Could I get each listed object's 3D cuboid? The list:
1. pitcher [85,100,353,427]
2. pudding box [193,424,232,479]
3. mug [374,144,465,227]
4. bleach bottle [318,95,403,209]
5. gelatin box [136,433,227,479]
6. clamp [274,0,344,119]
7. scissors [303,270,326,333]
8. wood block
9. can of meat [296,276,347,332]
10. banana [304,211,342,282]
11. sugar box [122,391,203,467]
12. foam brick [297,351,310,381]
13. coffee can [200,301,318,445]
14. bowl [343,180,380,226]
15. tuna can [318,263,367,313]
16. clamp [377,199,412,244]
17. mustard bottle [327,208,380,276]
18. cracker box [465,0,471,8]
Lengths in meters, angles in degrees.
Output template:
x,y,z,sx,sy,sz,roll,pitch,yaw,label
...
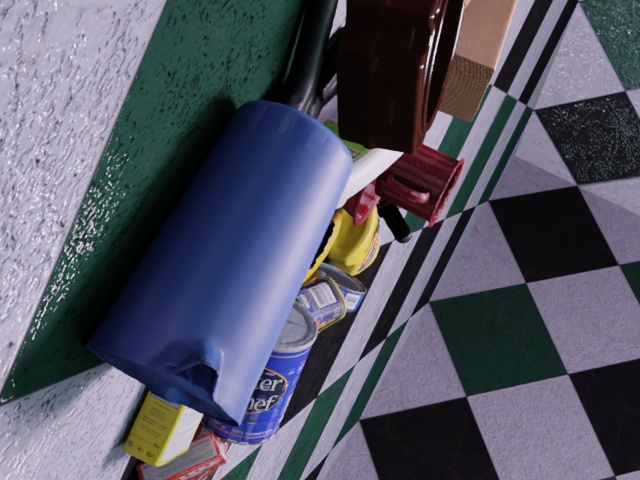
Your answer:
x,y,z,sx,sy,sz,roll,pitch,yaw,label
-0.075,0.015,0.855,0.242,0.149,0.145,-63,153,-16,pitcher
-0.145,0.258,1.286,0.090,0.039,0.113,-60,168,-12,pudding box
0.114,-0.071,1.283,0.117,0.081,0.093,-42,157,-62,mug
0.021,-0.099,1.099,0.250,0.103,0.068,-42,158,-45,bleach bottle
-0.148,0.244,1.153,0.089,0.030,0.073,-24,163,-7,gelatin box
-0.018,-0.131,0.959,0.210,0.036,0.164,-65,168,-9,clamp
-0.040,0.104,1.369,0.202,0.016,0.096,-35,-136,51,scissors
0.182,-0.255,1.335,0.090,0.091,0.206,109,3,-47,wood block
-0.033,0.090,1.250,0.102,0.057,0.083,-33,171,32,can of meat
-0.018,0.018,1.300,0.070,0.037,0.197,-63,170,22,banana
-0.128,0.131,1.054,0.176,0.048,0.093,-68,169,6,sugar box
-0.062,0.148,1.305,0.053,0.078,0.051,-45,158,-61,foam brick
-0.072,0.139,1.173,0.102,0.103,0.140,-43,158,-59,coffee can
0.058,-0.100,1.320,0.162,0.055,0.162,-58,168,-21,bowl
0.018,0.064,1.446,0.034,0.086,0.086,-63,169,12,tuna can
0.093,-0.060,1.541,0.039,0.120,0.171,-20,-172,-1,clamp
0.051,0.001,1.520,0.191,0.058,0.096,61,52,-77,mustard bottle
0.169,-0.369,1.158,0.164,0.072,0.214,-55,166,-37,cracker box
